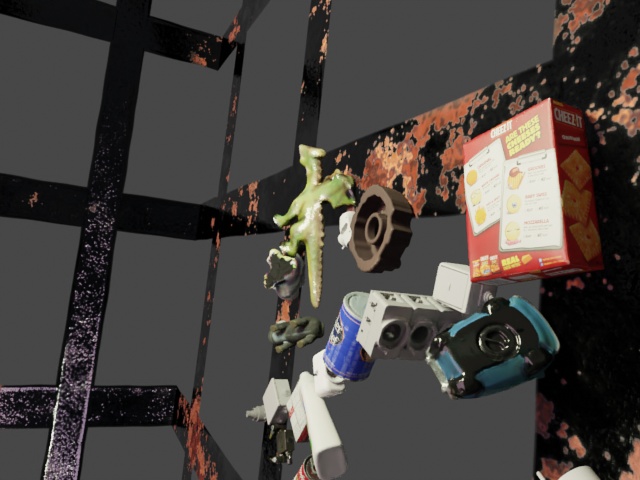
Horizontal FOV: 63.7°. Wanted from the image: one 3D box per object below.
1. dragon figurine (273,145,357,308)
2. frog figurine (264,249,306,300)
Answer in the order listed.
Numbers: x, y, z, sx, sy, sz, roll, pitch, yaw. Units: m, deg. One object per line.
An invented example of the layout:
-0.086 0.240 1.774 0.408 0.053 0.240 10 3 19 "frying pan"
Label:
0.004 -0.064 1.274 0.238 0.122 0.419 -47 49 39 "dragon figurine"
-0.090 0.104 1.440 0.156 0.122 0.140 66 -172 -64 "frog figurine"
